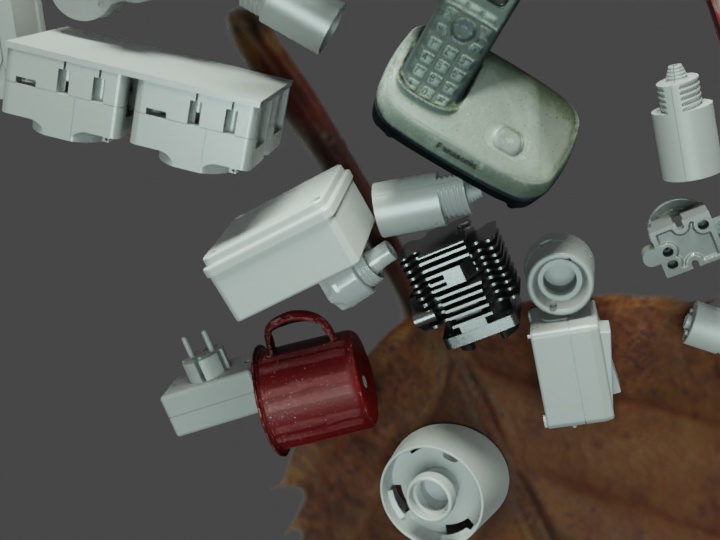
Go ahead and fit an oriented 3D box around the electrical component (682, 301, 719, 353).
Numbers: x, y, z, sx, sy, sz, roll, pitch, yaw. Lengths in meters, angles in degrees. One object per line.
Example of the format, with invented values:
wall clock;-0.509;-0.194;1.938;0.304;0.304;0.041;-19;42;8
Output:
electrical component;0.282;0.049;0.825;0.065;0.044;0.044;18;110;8

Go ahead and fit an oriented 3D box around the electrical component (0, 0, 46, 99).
electrical component;-0.289;-0.190;0.830;0.078;0.057;0.113;-1;108;9

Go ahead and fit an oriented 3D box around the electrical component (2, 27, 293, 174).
electrical component;-0.156;-0.126;0.804;0.186;0.105;0.060;14;110;5

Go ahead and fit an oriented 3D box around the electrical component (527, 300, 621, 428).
electrical component;0.170;0.078;0.840;0.061;0.061;0.096;-10;106;12

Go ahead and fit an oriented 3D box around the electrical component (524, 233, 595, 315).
electrical component;0.154;0.004;0.827;0.055;0.047;0.055;3;108;8

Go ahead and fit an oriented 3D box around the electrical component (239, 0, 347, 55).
electrical component;-0.056;-0.198;0.797;0.081;0.043;0.043;30;110;-1

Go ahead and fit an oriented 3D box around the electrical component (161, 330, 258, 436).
electrical component;-0.124;0.086;0.898;0.083;0.047;0.075;-18;104;14

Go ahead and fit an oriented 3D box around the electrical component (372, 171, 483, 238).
electrical component;0.054;-0.053;0.826;0.081;0.043;0.043;-10;106;12

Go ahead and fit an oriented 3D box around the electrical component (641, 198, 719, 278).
electrical component;0.240;-0.026;0.798;0.066;0.055;0.048;-22;103;15

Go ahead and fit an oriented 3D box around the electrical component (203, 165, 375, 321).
electrical component;-0.052;-0.022;0.819;0.109;0.108;0.056;-26;105;16

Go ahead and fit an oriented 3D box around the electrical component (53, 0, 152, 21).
electrical component;-0.167;-0.223;0.791;0.138;0.073;0.052;-15;105;13

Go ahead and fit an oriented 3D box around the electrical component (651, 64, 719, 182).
electrical component;0.235;-0.109;0.779;0.043;0.043;0.081;-11;106;12

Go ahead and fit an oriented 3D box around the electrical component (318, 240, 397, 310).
electrical component;0.000;0.000;0.852;0.062;0.043;0.043;-33;100;17

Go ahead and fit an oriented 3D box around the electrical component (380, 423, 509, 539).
electrical component;0.069;0.180;0.901;0.099;0.064;0.099;6;105;22
